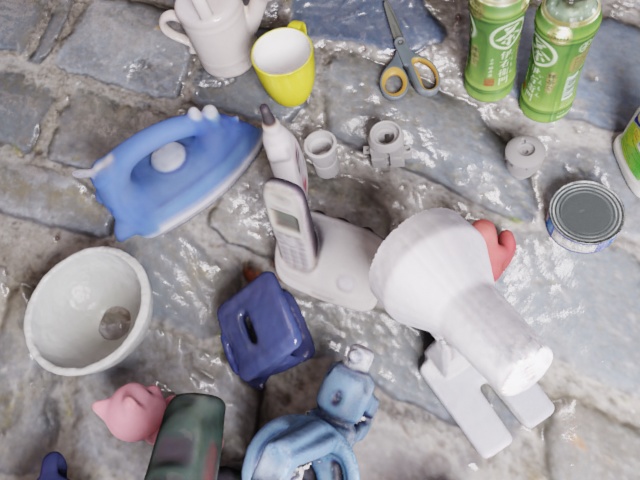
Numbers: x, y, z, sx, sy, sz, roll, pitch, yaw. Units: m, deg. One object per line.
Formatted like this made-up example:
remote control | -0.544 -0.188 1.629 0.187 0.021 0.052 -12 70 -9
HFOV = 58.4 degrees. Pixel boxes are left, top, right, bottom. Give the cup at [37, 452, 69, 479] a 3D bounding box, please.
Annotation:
cup | -0.276 0.297 0.627 0.091 0.095 0.117 -14 63 5

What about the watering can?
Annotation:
watering can | -0.156 -0.347 0.851 0.173 0.194 0.100 -31 63 -4

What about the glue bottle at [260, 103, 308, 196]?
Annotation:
glue bottle | -0.049 -0.115 0.732 0.037 0.173 0.078 -10 63 7

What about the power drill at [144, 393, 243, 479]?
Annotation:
power drill | -0.113 0.271 0.543 0.075 0.209 0.229 -4 64 10

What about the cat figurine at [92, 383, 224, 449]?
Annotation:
cat figurine | -0.184 0.206 0.639 0.127 0.118 0.067 30 74 22

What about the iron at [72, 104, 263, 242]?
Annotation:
iron | -0.199 -0.116 0.780 0.258 0.142 0.118 -34 63 -6

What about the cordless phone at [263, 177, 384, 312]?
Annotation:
cordless phone | 0.006 0.002 0.659 0.147 0.185 0.094 16 69 18

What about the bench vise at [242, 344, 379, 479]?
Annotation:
bench vise | -0.017 0.191 0.555 0.121 0.220 0.207 4 66 13

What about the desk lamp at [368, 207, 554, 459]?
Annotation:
desk lamp | 0.150 0.093 0.572 0.118 0.214 0.203 -34 63 -5

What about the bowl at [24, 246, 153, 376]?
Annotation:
bowl | -0.281 0.098 0.733 0.167 0.075 0.167 -4 64 9

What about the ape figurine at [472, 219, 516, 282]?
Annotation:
ape figurine | 0.191 0.007 0.673 0.077 0.092 0.076 10 67 16

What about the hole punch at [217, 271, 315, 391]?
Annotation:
hole punch | -0.070 0.108 0.677 0.101 0.091 0.108 -26 63 -2
